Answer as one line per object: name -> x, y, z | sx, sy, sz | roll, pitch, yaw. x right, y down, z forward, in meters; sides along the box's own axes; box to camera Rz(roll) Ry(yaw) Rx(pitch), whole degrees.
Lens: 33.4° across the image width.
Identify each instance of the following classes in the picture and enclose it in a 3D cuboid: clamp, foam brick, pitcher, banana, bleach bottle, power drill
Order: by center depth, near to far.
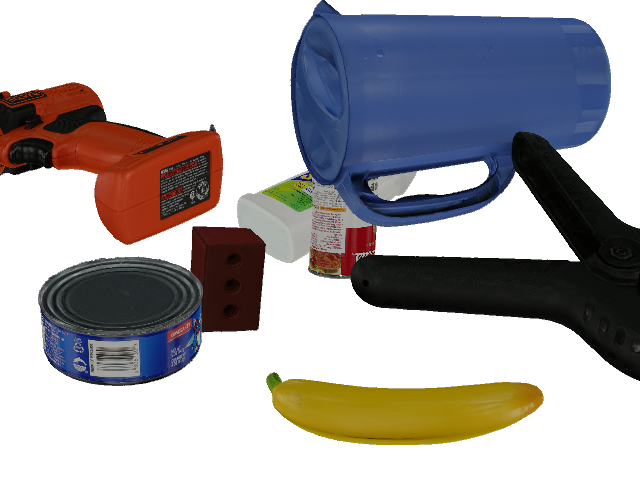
clamp -> 0.130, 0.022, 0.509 | 0.164, 0.036, 0.210 | -32, 48, -33
power drill -> -0.174, -0.055, 0.714 | 0.188, 0.057, 0.184 | 20, 32, 30
banana -> 0.049, 0.110, 0.722 | 0.198, 0.037, 0.069 | 3, 30, 14
pitcher -> 0.107, -0.110, 0.857 | 0.242, 0.149, 0.145 | -6, 28, -18
foam brick -> -0.080, 0.032, 0.899 | 0.053, 0.078, 0.051 | -1, 15, -20
bleach bottle -> 0.024, -0.062, 1.308 | 0.250, 0.068, 0.103 | -31, 45, -33

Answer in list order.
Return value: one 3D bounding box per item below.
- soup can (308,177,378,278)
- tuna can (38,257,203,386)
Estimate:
soup can -> 0.023, -0.019, 1.073 | 0.068, 0.102, 0.068 | 2, 13, -1
tuna can -> -0.105, 0.042, 0.569 | 0.086, 0.034, 0.086 | 2, 25, -1
